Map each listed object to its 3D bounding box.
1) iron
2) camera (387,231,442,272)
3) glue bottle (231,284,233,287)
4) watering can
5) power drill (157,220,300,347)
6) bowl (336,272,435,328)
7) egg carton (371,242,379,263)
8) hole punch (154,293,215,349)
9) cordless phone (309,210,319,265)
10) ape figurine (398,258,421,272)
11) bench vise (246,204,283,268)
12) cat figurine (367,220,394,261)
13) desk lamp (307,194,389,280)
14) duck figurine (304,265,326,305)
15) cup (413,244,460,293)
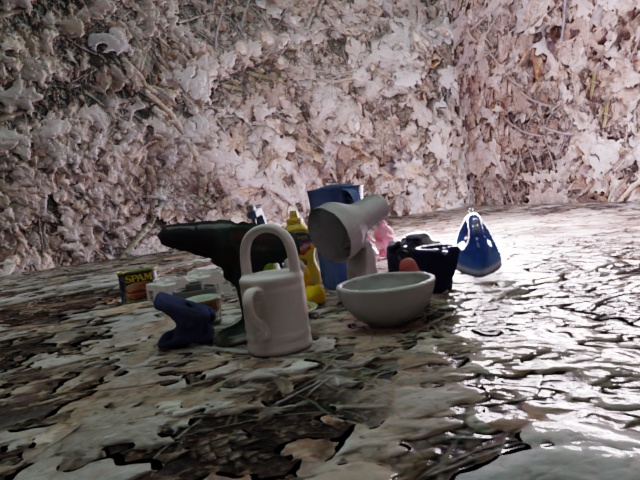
[{"bbox_3d":[0.376,0.000,1.379,0.118,0.141,0.259,-6,5,12],"label":"iron"},{"bbox_3d":[0.221,0.034,1.434,0.142,0.101,0.137,-3,6,36],"label":"camera"},{"bbox_3d":[-0.234,0.038,1.584,0.037,0.173,0.078,-6,5,9],"label":"glue bottle"},{"bbox_3d":[-0.072,0.071,0.886,0.101,0.194,0.173,-7,5,0],"label":"watering can"},{"bbox_3d":[-0.141,0.065,0.959,0.230,0.208,0.075,-8,6,-17],"label":"power drill"},{"bbox_3d":[0.112,0.103,0.956,0.167,0.075,0.167,-7,5,1],"label":"bowl"},{"bbox_3d":[0.110,0.044,1.642,0.107,0.069,0.150,-7,5,-1],"label":"egg carton"},{"bbox_3d":[-0.234,0.132,0.997,0.101,0.091,0.108,-8,5,-10],"label":"hole punch"},{"bbox_3d":[0.014,0.006,1.550,0.094,0.185,0.147,-11,7,-41],"label":"cordless phone"},{"bbox_3d":[0.168,0.078,1.059,0.078,0.092,0.076,-8,5,-12],"label":"ape figurine"},{"bbox_3d":[-0.165,0.007,1.574,0.121,0.220,0.207,-7,5,0],"label":"bench vise"},{"bbox_3d":[0.185,-0.001,1.774,0.067,0.118,0.128,-2,7,44],"label":"cat figurine"},{"bbox_3d":[0.084,0.015,1.186,0.204,0.213,0.117,-11,7,-40],"label":"desk lamp"},{"bbox_3d":[-0.037,0.093,1.201,0.104,0.086,0.078,-2,7,43],"label":"duck figurine"},{"bbox_3d":[0.241,0.060,1.149,0.091,0.095,0.117,-7,5,-5],"label":"cup"}]
